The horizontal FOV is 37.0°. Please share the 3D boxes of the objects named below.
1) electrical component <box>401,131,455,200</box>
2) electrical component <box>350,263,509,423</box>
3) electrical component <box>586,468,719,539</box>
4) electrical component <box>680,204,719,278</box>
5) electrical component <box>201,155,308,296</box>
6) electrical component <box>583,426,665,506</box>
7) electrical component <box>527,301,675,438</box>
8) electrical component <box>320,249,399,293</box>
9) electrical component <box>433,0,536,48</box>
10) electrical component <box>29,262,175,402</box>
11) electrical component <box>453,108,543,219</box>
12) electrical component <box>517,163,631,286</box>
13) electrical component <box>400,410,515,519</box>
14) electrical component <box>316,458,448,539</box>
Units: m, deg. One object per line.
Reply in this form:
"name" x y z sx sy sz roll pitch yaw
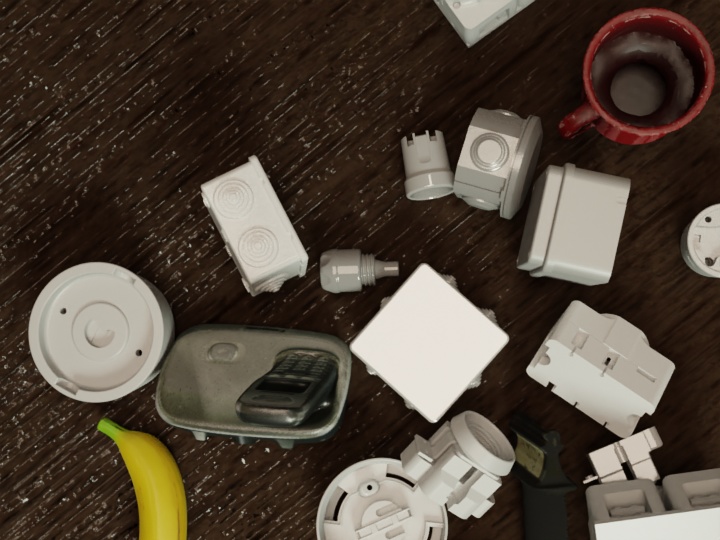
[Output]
"electrical component" 0.053 -0.082 0.845 0.040 0.040 0.046 -10 80 6
"electrical component" 0.054 0.056 0.832 0.100 0.048 0.099 42 92 7
"electrical component" 0.228 0.240 0.771 0.105 0.060 0.186 -9 107 6
"electrical component" 0.271 -0.020 0.812 0.055 0.047 0.055 0 87 7
"electrical component" -0.082 -0.030 0.829 0.048 0.099 0.099 -27 85 -8
"electrical component" 0.204 0.156 0.812 0.066 0.048 0.055 -24 77 4
"electrical component" 0.181 0.071 0.804 0.089 0.050 0.055 34 50 7
"electrical component" 0.000 0.000 0.849 0.061 0.035 0.035 -2 87 4
"electrical component" 0.120 -0.258 0.834 0.150 0.062 0.089 -35 84 4
"electrical component" -0.200 0.049 0.856 0.108 0.060 0.108 0 87 7
"electrical component" 0.106 -0.082 0.819 0.051 0.080 0.080 17 89 12
"electrical component" 0.154 -0.032 0.793 0.057 0.113 0.078 12 89 4
"electrical component" 0.079 0.143 0.809 0.078 0.058 0.057 34 110 -18
"electrical component" 0.017 0.194 0.818 0.099 0.064 0.099 0 77 -1
